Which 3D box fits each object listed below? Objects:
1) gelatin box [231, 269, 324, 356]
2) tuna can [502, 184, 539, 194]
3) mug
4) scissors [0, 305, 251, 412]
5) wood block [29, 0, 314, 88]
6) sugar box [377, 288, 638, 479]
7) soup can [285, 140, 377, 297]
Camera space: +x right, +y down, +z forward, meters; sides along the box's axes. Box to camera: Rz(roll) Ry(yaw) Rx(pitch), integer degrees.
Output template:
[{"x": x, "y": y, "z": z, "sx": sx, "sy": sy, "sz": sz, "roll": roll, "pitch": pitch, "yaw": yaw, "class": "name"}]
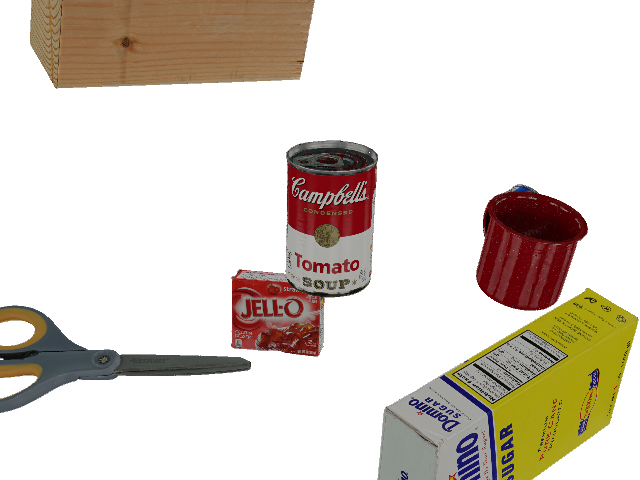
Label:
[{"x": -0.041, "y": 0.070, "z": 1.030, "sx": 0.089, "sy": 0.073, "sz": 0.030, "roll": 5, "pitch": 16, "yaw": 11, "class": "gelatin box"}, {"x": 0.232, "y": -0.019, "z": 1.221, "sx": 0.033, "sy": 0.086, "sz": 0.086, "roll": -29, "pitch": 11, "yaw": -20, "class": "tuna can"}, {"x": 0.187, "y": 0.005, "z": 1.006, "sx": 0.093, "sy": 0.081, "sz": 0.117, "roll": -8, "pitch": 36, "yaw": -27, "class": "mug"}, {"x": -0.153, "y": 0.070, "z": 0.715, "sx": 0.201, "sy": 0.016, "sz": 0.096, "roll": -11, "pitch": 44, "yaw": -6, "class": "scissors"}, {"x": -0.119, "y": -0.184, "z": 0.858, "sx": 0.205, "sy": 0.091, "sz": 0.090, "roll": -6, "pitch": 36, "yaw": -27, "class": "wood block"}, {"x": 0.110, "y": 0.104, "z": 0.626, "sx": 0.175, "sy": 0.093, "sz": 0.048, "roll": -27, "pitch": 44, "yaw": -35, "class": "sugar box"}, {"x": 0.007, "y": -0.017, "z": 0.805, "sx": 0.068, "sy": 0.102, "sz": 0.068, "roll": 1, "pitch": 24, "yaw": -1, "class": "soup can"}]
